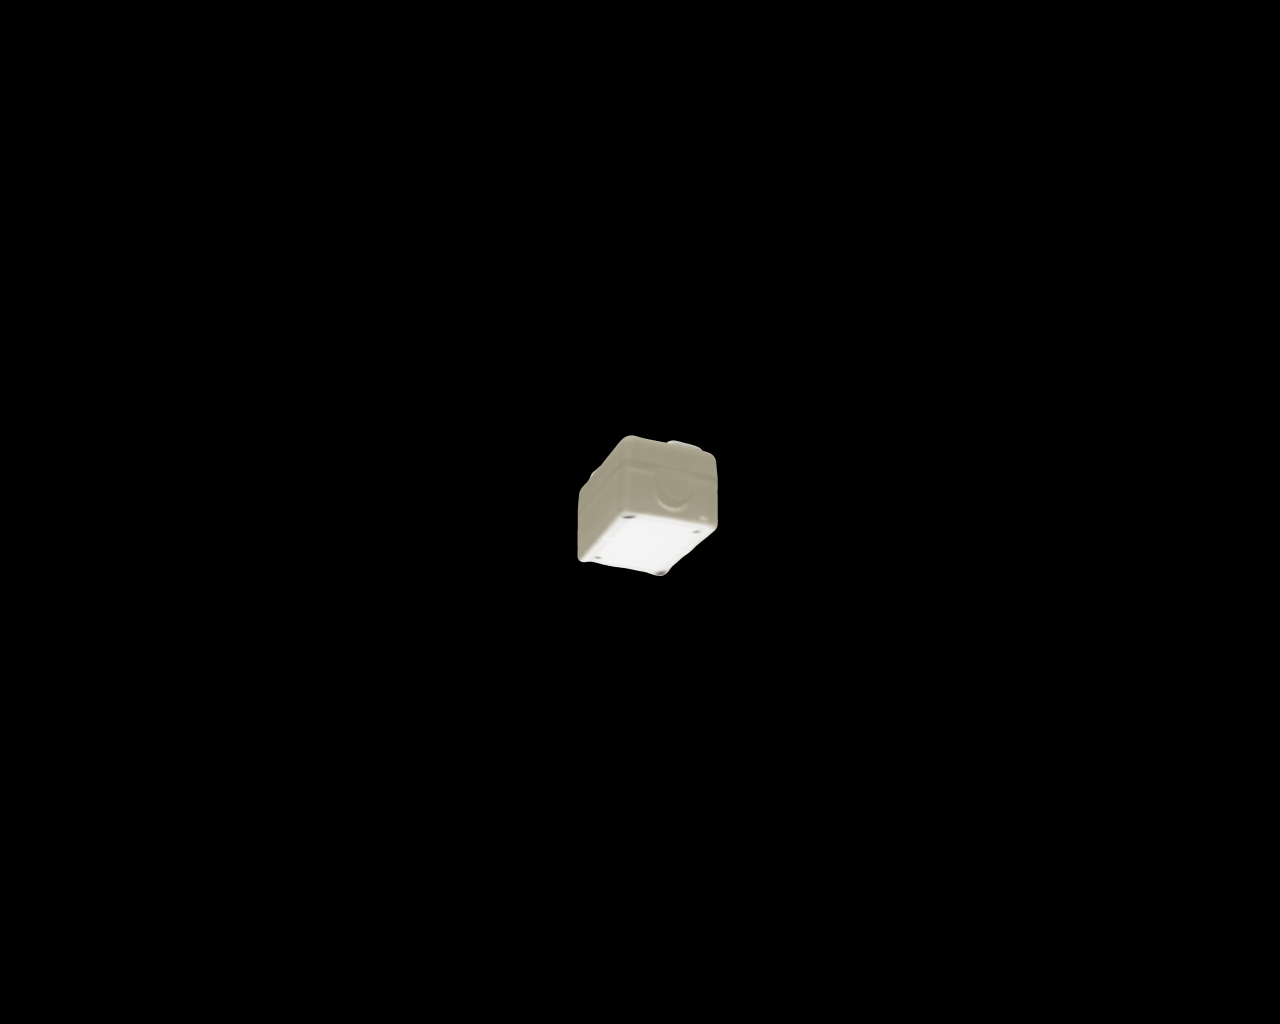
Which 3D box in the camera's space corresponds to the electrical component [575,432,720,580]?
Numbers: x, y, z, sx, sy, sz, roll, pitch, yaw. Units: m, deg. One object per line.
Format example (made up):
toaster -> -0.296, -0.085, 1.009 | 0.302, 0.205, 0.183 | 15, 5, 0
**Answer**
electrical component -> 0.001, -0.003, 0.650 | 0.062, 0.061, 0.096 | 11, -29, -21
